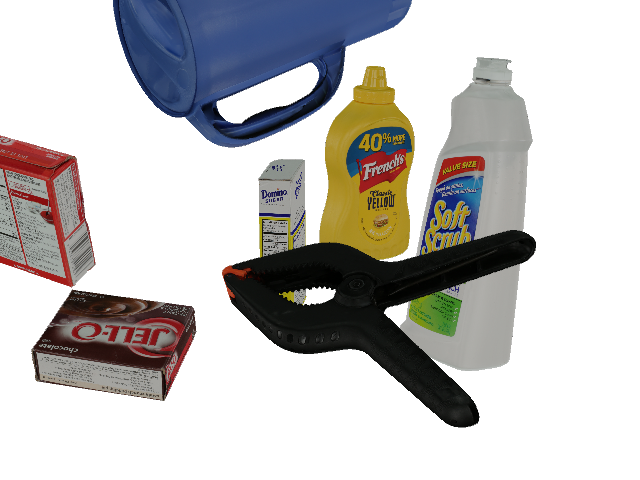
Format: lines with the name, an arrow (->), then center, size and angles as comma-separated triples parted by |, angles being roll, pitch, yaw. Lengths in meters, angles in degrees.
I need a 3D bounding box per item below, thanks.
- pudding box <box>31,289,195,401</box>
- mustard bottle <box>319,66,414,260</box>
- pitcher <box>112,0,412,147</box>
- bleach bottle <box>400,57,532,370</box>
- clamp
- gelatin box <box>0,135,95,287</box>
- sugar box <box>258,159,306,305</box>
pudding box -> -0.169, 0.086, 0.886 | 0.113, 0.039, 0.090 | 6, 30, 8
mustard bottle -> 0.049, -0.077, 1.066 | 0.096, 0.192, 0.058 | -7, 19, -30
pitcher -> -0.038, -0.192, 0.903 | 0.242, 0.149, 0.145 | -24, 44, -28
bleach bottle -> 0.124, -0.025, 0.886 | 0.067, 0.251, 0.103 | -4, 16, -31
clamp -> 0.036, 0.036, 0.718 | 0.210, 0.036, 0.164 | 12, 45, 27
gelatin box -> -0.186, -0.021, 0.679 | 0.073, 0.089, 0.030 | 16, 41, 21
sugar box -> -0.044, 0.000, 1.251 | 0.048, 0.176, 0.093 | 1, 18, 9
